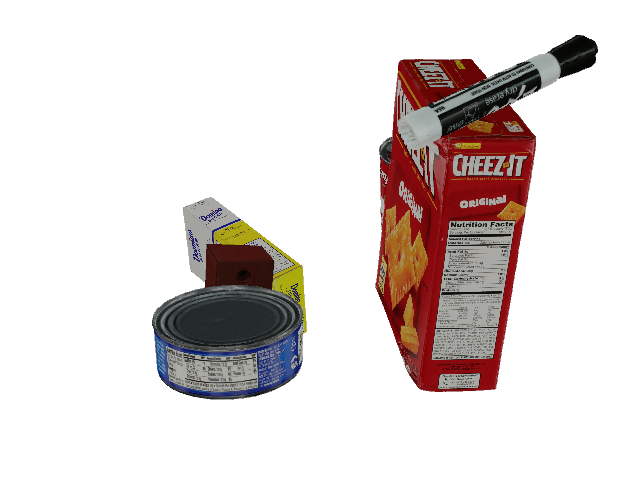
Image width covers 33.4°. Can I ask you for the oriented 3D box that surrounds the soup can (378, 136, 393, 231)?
[{"bbox_3d":[0.096,-0.053,1.129,0.068,0.102,0.068,-2,36,1],"label":"soup can"}]

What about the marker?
[{"bbox_3d":[0.096,-0.080,0.563,0.121,0.020,0.020,-26,8,-17],"label":"marker"}]

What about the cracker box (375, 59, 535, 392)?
[{"bbox_3d":[0.096,-0.014,0.834,0.072,0.214,0.164,-2,29,-9],"label":"cracker box"}]

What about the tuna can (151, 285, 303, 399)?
[{"bbox_3d":[-0.052,0.057,0.611,0.086,0.034,0.086,-1,20,0],"label":"tuna can"}]

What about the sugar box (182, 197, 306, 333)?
[{"bbox_3d":[-0.084,0.031,1.165,0.048,0.093,0.176,-23,41,-27],"label":"sugar box"}]

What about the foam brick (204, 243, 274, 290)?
[{"bbox_3d":[-0.074,0.047,0.946,0.053,0.078,0.051,0,15,-16],"label":"foam brick"}]
